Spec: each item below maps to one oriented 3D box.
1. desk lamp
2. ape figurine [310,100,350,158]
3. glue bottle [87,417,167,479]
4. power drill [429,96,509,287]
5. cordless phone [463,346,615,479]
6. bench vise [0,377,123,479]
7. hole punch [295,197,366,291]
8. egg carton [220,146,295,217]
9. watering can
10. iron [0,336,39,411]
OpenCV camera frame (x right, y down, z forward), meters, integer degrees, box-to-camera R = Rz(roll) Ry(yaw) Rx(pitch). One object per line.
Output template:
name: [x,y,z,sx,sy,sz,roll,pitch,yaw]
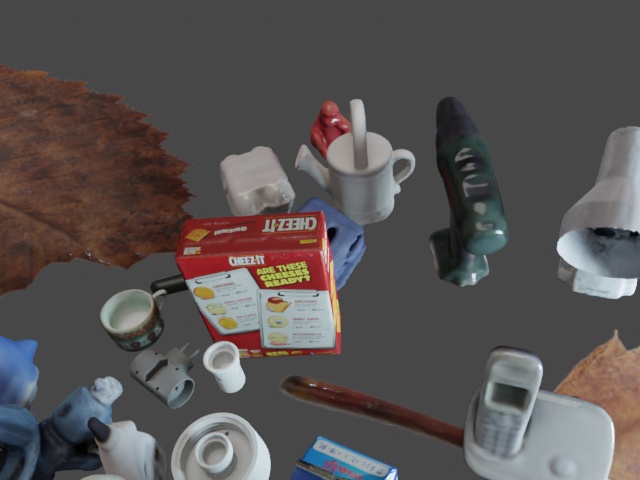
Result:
desk lamp: [0.363,-0.019,0.716,0.117,0.214,0.203,13,51,20]
ape figurine: [0.018,-0.205,1.023,0.077,0.092,0.076,-7,47,3]
glue bottle: [-0.205,0.228,0.604,0.037,0.173,0.078,-10,47,0]
power drill: [0.191,-0.049,0.773,0.075,0.209,0.229,-8,47,2]
cordless phone: [0.223,0.179,0.575,0.147,0.185,0.094,6,49,15]
bench vise: [-0.331,0.201,0.616,0.121,0.220,0.208,23,55,27]
hole punch: [0.008,0.003,0.834,0.100,0.091,0.109,18,53,23]
egg carton: [-0.107,-0.092,0.953,0.107,0.069,0.150,-19,48,-9]
watering can: [0.053,-0.119,0.869,0.173,0.194,0.100,-20,48,-10]
iron: [-0.447,0.209,0.680,0.118,0.142,0.258,-1,48,8]
